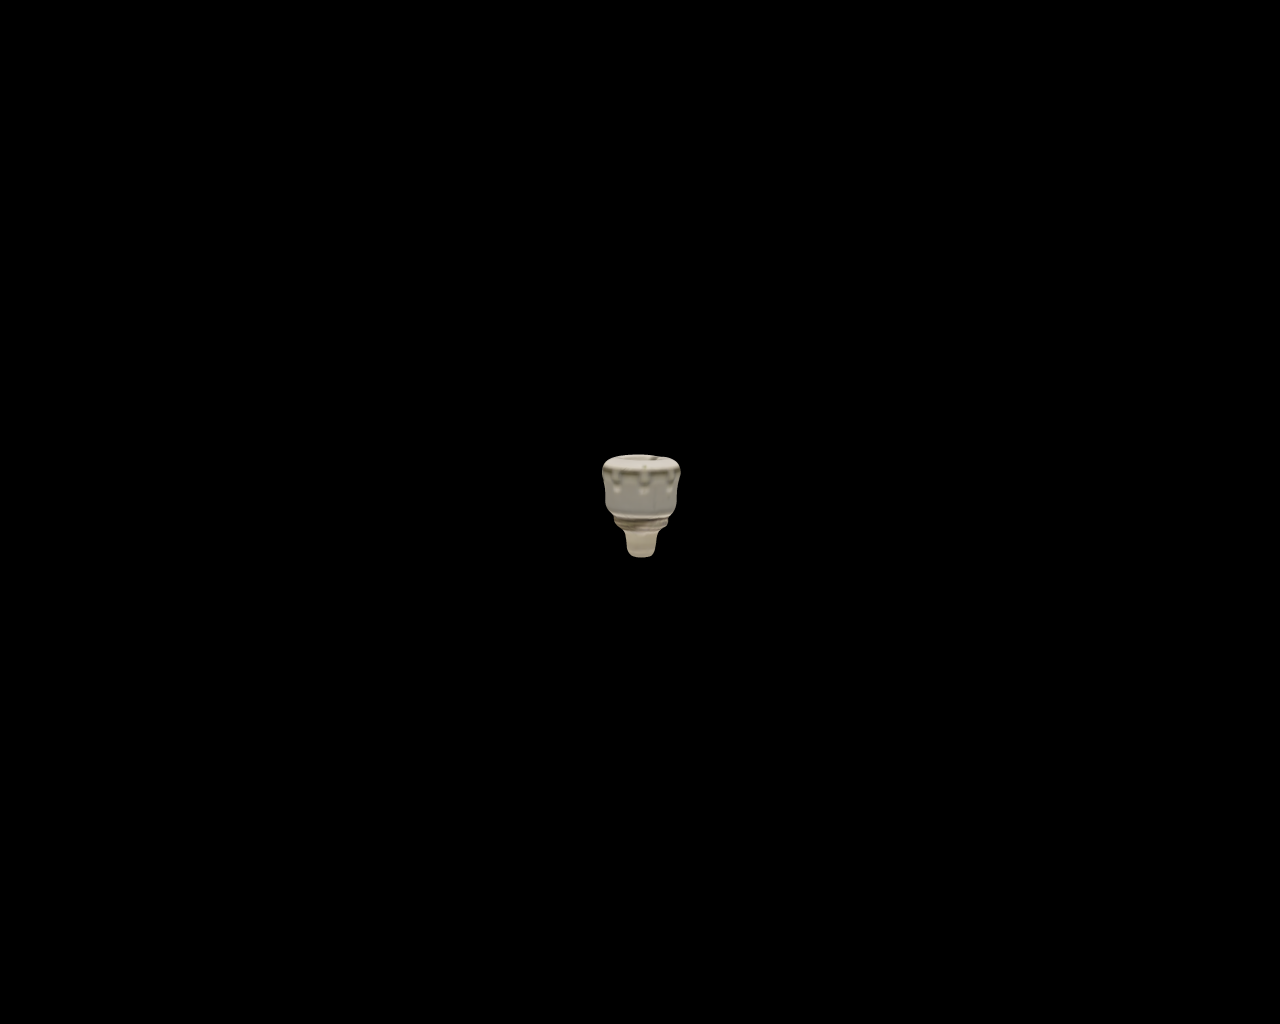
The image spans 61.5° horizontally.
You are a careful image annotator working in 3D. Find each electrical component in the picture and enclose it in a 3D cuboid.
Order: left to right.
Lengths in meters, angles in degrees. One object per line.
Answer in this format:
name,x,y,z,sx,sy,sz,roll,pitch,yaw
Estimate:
electrical component,0.001,-0.003,0.650,0.048,0.062,0.048,0,9,0
